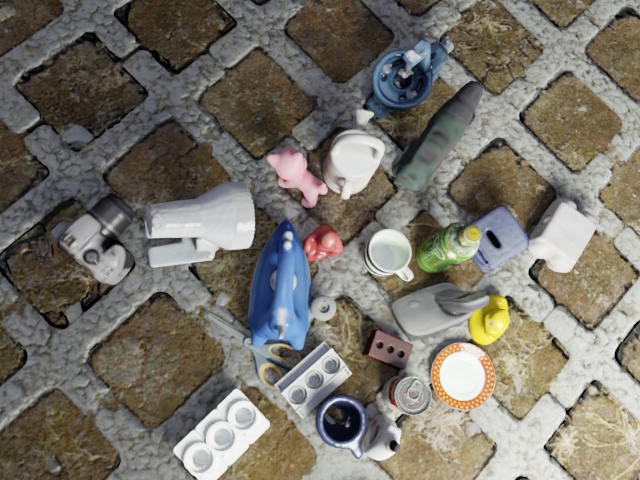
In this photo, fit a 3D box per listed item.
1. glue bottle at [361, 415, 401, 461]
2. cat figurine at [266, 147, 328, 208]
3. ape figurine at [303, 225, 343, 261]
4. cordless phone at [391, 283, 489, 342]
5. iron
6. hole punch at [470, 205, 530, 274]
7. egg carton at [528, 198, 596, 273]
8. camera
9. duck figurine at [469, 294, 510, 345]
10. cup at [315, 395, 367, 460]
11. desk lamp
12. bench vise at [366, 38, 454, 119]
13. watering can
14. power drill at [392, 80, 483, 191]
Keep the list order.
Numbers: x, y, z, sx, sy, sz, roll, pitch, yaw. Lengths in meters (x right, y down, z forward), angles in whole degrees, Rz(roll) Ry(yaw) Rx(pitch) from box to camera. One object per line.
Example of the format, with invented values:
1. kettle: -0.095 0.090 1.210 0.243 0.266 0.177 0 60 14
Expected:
1. glue bottle: 0.115 0.353 1.006 0.037 0.173 0.078 26 76 -1
2. cat figurine: -0.041 -0.132 1.117 0.128 0.117 0.067 37 76 1
3. ape figurine: 0.010 0.004 1.108 0.078 0.092 0.076 25 76 -2
4. cordless phone: 0.223 0.128 1.063 0.148 0.185 0.094 -22 81 -12
5. iron: -0.068 0.070 1.058 0.118 0.141 0.258 4 77 -7
6. hole punch: 0.351 0.000 1.157 0.101 0.091 0.108 -33 84 -13
7. egg carton: 0.501 -0.011 1.192 0.107 0.069 0.150 35 76 1
8. camera: -0.397 -0.011 1.050 0.143 0.100 0.137 40 76 2
9. duck figurine: 0.344 0.154 1.126 0.077 0.086 0.105 29 76 -1
10. cup: 0.039 0.337 1.039 0.092 0.095 0.118 -28 83 -12
11. desk lamp: -0.219 -0.023 1.020 0.203 0.213 0.118 -9 79 -9
12. bench vise: 0.186 -0.358 1.145 0.121 0.219 0.207 32 76 0
13. watering can: 0.065 -0.169 1.101 0.101 0.194 0.173 -8 79 -9
14. power drill: 0.216 -0.184 1.118 0.075 0.208 0.230 34 76 1
